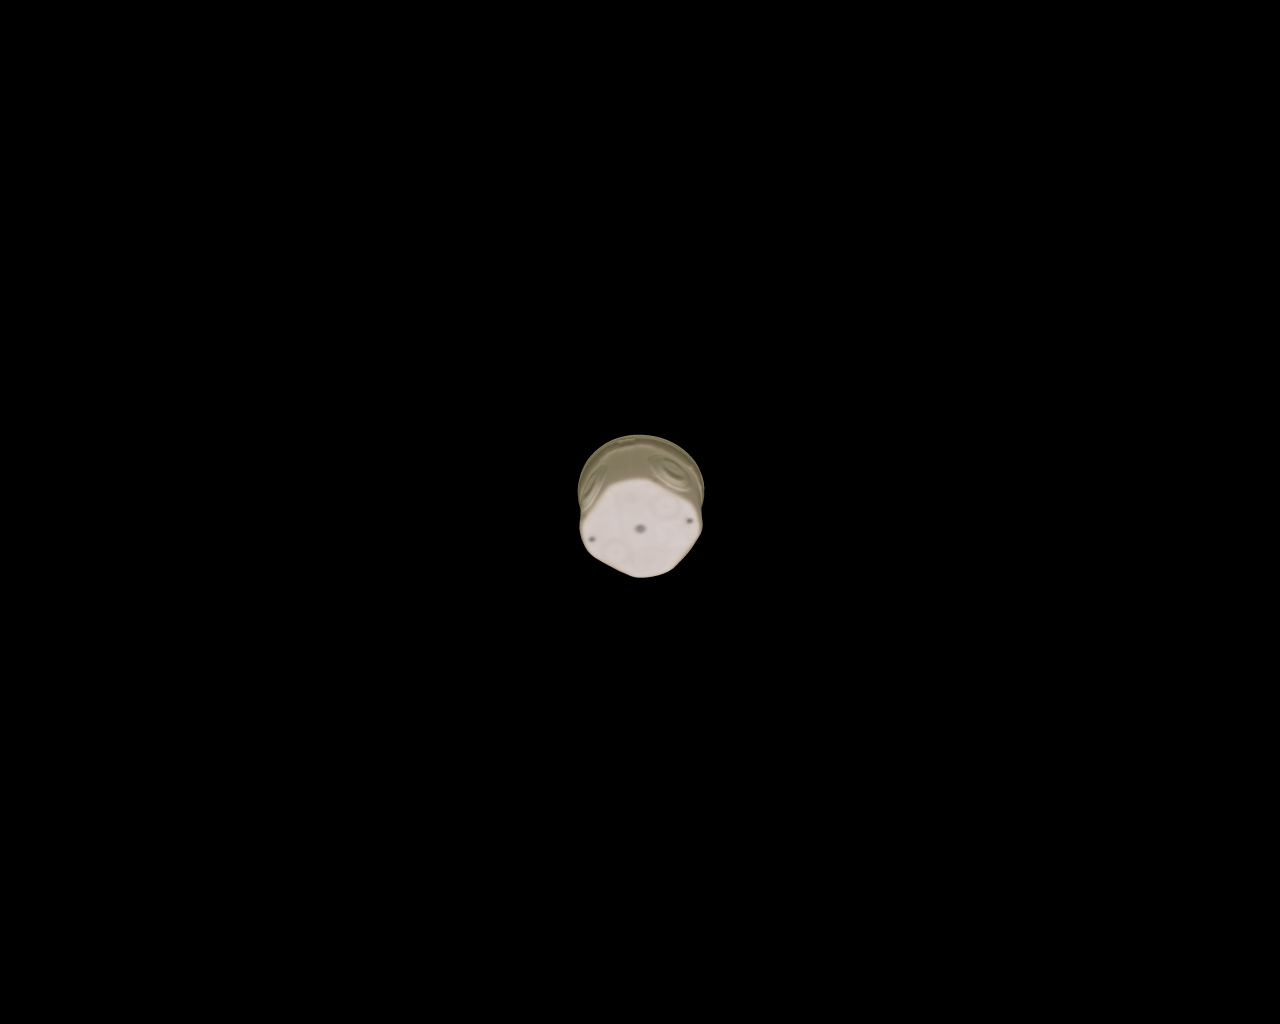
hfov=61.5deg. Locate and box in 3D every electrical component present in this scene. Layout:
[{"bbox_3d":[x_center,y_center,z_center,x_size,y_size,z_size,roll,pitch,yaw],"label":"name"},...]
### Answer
[{"bbox_3d":[0.001,-0.003,0.650,0.080,0.080,0.051,0,32,0],"label":"electrical component"}]
